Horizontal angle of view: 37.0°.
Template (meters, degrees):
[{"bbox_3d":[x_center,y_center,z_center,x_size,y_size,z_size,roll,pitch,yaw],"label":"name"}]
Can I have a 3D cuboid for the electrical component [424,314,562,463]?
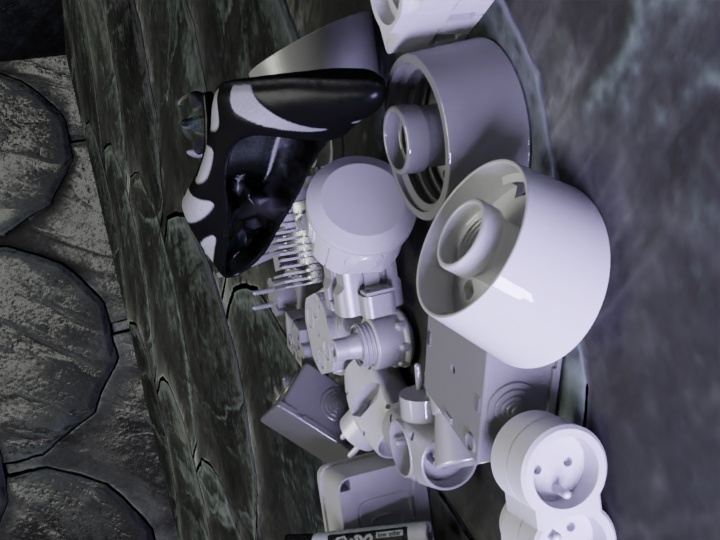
[{"bbox_3d":[0.077,0.056,0.646,0.099,0.048,0.099,-126,32,-55],"label":"electrical component"}]

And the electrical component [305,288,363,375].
[{"bbox_3d":[-0.012,0.049,0.909,0.080,0.051,0.080,170,90,-72],"label":"electrical component"}]

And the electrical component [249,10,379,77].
[{"bbox_3d":[-0.032,-0.148,0.796,0.099,0.099,0.064,-165,60,-70],"label":"electrical component"}]

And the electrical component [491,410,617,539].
[{"bbox_3d":[0.103,0.146,0.608,0.074,0.052,0.138,-165,66,-71],"label":"electrical component"}]

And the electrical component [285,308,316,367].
[{"bbox_3d":[-0.034,0.057,0.973,0.066,0.055,0.048,-134,37,-60],"label":"electrical component"}]

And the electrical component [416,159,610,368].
[{"bbox_3d":[0.077,-0.005,0.560,0.099,0.064,0.099,-44,31,36],"label":"electrical component"}]

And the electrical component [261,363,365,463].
[{"bbox_3d":[-0.033,0.130,0.954,0.048,0.100,0.099,-59,4,-22],"label":"electrical component"}]

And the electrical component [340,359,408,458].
[{"bbox_3d":[0.010,0.118,0.863,0.079,0.043,0.077,-51,44,27],"label":"electrical component"}]

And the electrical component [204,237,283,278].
[{"bbox_3d":[-0.103,-0.033,1.070,0.048,0.100,0.100,68,163,-4],"label":"electrical component"}]

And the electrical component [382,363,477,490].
[{"bbox_3d":[0.047,0.107,0.771,0.077,0.044,0.079,-150,52,-67],"label":"electrical component"}]

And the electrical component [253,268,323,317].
[{"bbox_3d":[-0.065,0.023,1.016,0.047,0.076,0.083,-119,26,-45],"label":"electrical component"}]

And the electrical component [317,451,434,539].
[{"bbox_3d":[0.013,0.208,0.876,0.057,0.078,0.113,-172,73,-68],"label":"electrical component"}]

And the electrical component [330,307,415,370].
[{"bbox_3d":[0.009,0.056,0.832,0.048,0.062,0.048,170,90,-73],"label":"electrical component"}]

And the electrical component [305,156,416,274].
[{"bbox_3d":[-0.001,-0.038,0.784,0.051,0.080,0.080,106,149,-61],"label":"electrical component"}]

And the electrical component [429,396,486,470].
[{"bbox_3d":[0.066,0.097,0.717,0.044,0.044,0.065,130,133,-67],"label":"electrical component"}]

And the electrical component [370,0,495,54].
[{"bbox_3d":[0.040,-0.167,0.624,0.089,0.056,0.050,135,123,-69],"label":"electrical component"}]

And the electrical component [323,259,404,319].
[{"bbox_3d":[0.000,0.000,0.838,0.078,0.058,0.057,-151,50,-66],"label":"electrical component"}]

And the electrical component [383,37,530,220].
[{"bbox_3d":[0.049,-0.080,0.638,0.108,0.060,0.108,170,90,-72],"label":"electrical component"}]
